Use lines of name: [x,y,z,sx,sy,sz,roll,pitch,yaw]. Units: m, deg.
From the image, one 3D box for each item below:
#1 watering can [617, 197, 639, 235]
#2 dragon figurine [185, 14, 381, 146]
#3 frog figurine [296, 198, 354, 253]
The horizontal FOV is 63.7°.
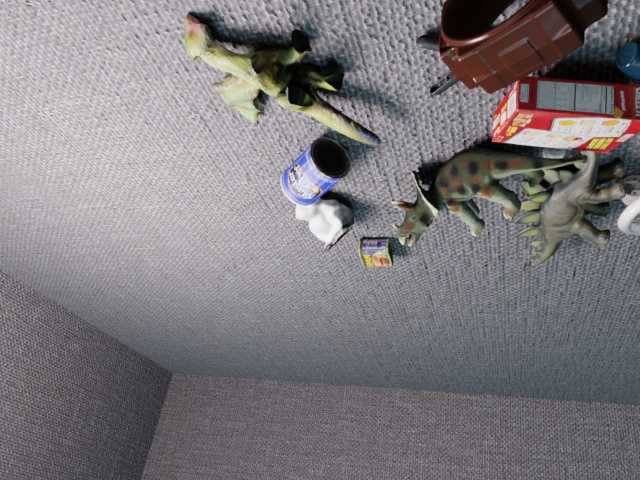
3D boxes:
watering can: [0.766,-0.092,1.004,0.344,0.106,0.222,-32,141,26]
dragon figurine: [-0.088,-0.281,0.992,0.405,0.124,0.242,37,158,-35]
frog figurine: [0.004,-0.066,1.319,0.160,0.124,0.135,48,157,8]
